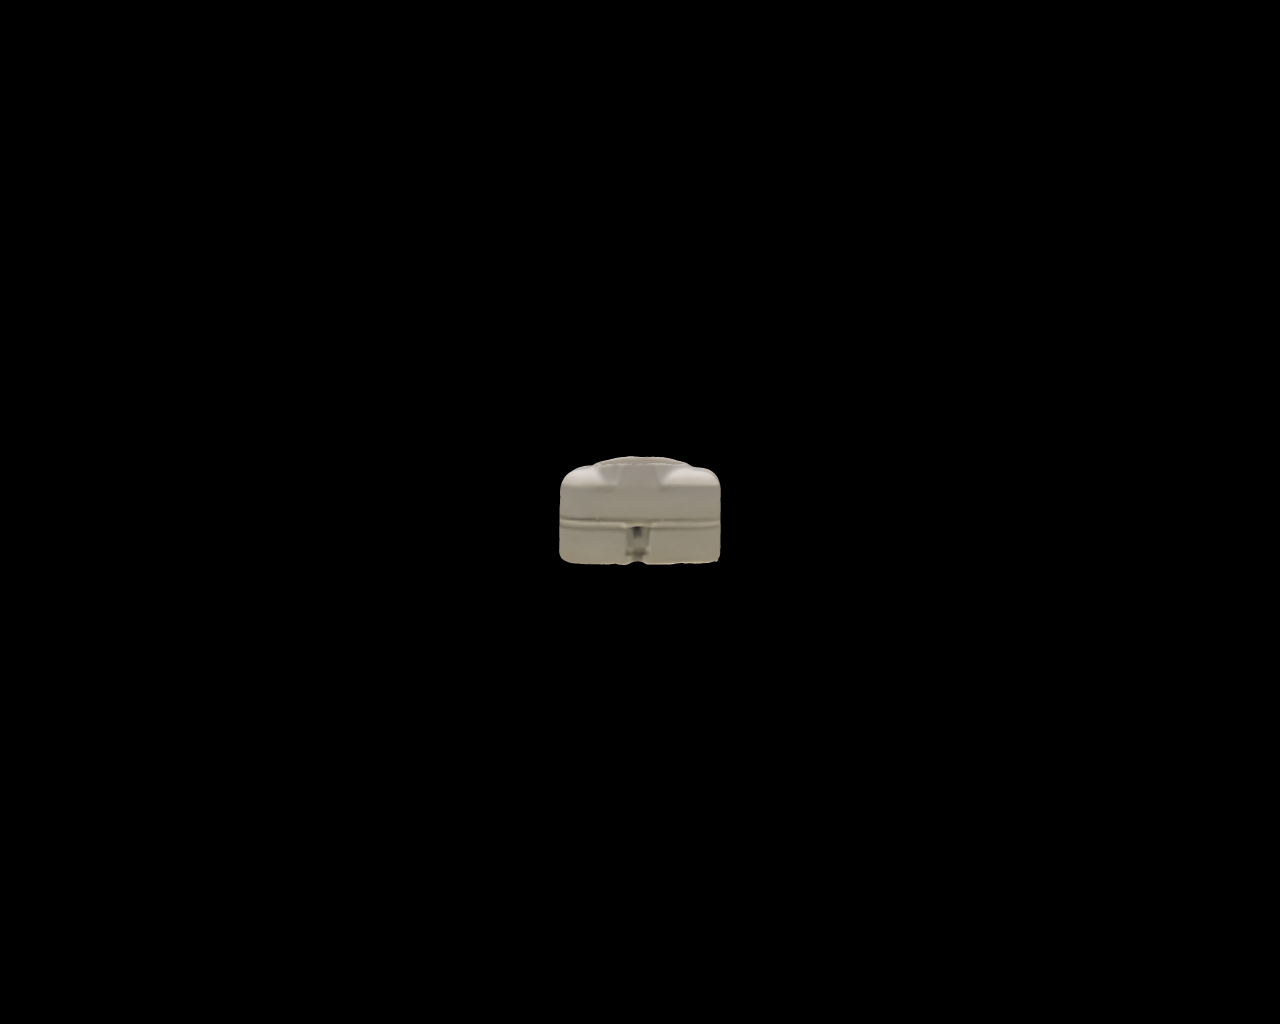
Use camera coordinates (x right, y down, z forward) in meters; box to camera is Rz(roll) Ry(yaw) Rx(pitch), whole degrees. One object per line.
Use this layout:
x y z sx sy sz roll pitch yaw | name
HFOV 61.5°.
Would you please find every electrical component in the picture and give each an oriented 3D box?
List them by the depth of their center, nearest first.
0.001 -0.003 0.650 0.095 0.059 0.054 1 8 5 | electrical component
